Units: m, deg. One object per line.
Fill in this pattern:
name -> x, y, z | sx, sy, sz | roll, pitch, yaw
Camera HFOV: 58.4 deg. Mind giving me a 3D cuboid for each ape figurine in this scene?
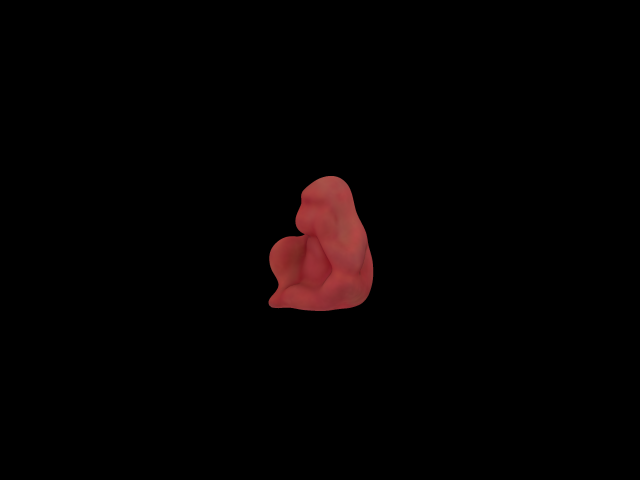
ape figurine -> 0.004, 0.001, 0.400 | 0.076, 0.092, 0.077 | -5, 11, -28
